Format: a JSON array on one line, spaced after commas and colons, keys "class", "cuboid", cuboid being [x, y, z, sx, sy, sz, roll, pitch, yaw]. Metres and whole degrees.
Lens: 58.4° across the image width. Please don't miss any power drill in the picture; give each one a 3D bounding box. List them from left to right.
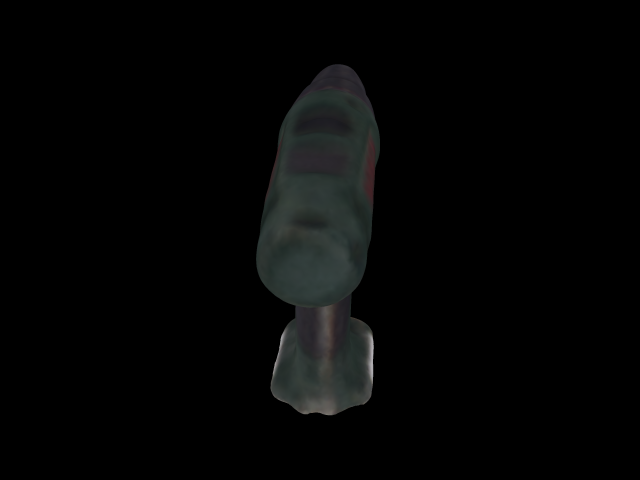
[{"class": "power drill", "cuboid": [0.004, 0.001, 0.400, 0.075, 0.208, 0.229, 2, 27, 4]}]
